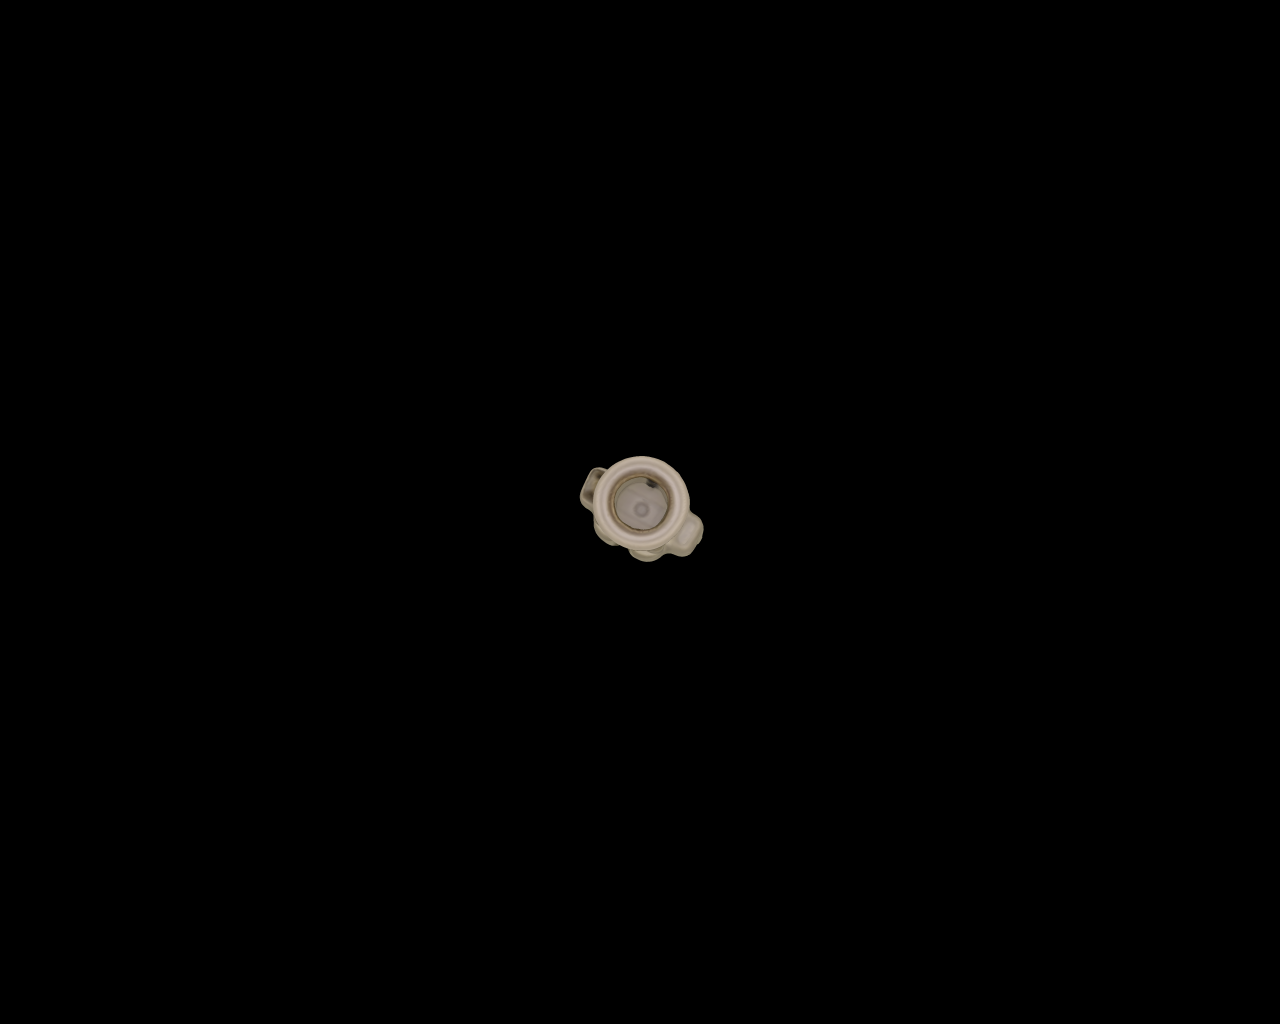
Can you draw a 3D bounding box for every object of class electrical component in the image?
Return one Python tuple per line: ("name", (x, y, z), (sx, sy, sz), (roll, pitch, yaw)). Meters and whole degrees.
("electrical component", (0.001, -0.003, 0.650), (0.078, 0.058, 0.057), (28, -7, 4))
